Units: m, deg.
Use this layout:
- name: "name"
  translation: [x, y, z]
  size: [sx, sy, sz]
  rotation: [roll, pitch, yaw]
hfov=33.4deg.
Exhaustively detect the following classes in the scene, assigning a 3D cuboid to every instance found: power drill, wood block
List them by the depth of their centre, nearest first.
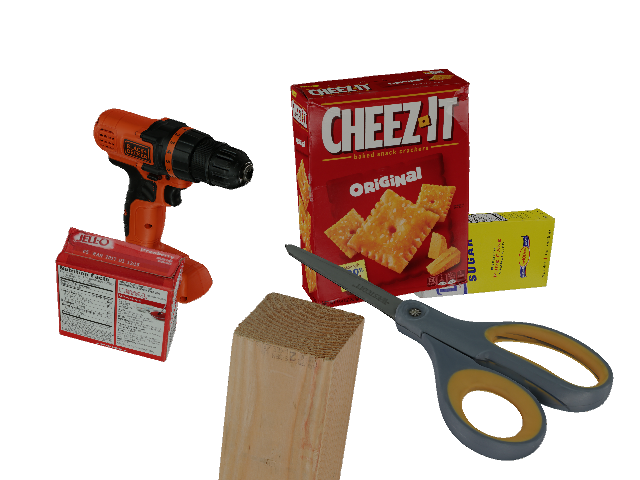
- name: "wood block"
  translation: [-0.029, 0.162, 0.927]
  size: [0.090, 0.206, 0.090]
  rotation: [14, 25, 14]
- name: "power drill"
  translation: [-0.149, -0.032, 1.092]
  size: [0.185, 0.188, 0.057]
  rotation: [20, 32, 27]

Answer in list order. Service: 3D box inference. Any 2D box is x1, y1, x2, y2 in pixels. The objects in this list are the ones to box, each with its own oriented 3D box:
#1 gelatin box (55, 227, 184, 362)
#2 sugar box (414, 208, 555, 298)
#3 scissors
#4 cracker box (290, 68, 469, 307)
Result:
- name: "gelatin box"
  translation: [-0.127, 0.035, 0.675]
  size: [0.073, 0.030, 0.089]
  rotation: [14, -38, -1]
- name: "sugar box"
  translation: [0.194, 0.015, 1.290]
  size: [0.176, 0.093, 0.048]
  rotation: [-6, 21, -22]
- name: "scissors"
  translation: [0.048, 0.055, 0.557]
  size: [0.202, 0.016, 0.096]
  rotation: [16, 42, 23]
- name: "cracker box"
  translation: [0.062, -0.051, 1.049]
  size: [0.164, 0.214, 0.072]
  rotation: [-8, 22, -14]
